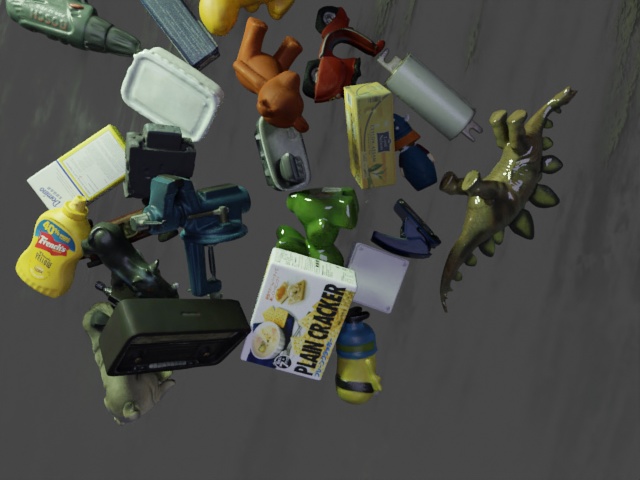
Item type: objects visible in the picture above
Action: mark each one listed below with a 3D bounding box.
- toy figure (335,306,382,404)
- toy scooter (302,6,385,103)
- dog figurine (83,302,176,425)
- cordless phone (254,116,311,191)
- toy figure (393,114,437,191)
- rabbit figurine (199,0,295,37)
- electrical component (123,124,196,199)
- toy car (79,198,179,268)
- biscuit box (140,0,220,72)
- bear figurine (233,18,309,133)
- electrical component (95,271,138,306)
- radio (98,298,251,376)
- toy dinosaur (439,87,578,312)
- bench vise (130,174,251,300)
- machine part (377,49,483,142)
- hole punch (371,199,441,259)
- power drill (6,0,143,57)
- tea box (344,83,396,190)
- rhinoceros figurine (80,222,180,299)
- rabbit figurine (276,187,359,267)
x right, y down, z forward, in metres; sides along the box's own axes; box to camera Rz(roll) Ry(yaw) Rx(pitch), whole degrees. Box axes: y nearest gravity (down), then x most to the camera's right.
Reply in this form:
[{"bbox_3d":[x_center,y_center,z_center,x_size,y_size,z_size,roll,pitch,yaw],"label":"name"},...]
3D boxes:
[{"bbox_3d":[0.067,0.222,1.028,0.089,0.082,0.180,-8,99,6],"label":"toy figure"},{"bbox_3d":[0.046,-0.335,0.996,0.135,0.075,0.183,13,88,-2],"label":"toy scooter"},{"bbox_3d":[-0.357,0.208,0.938,0.121,0.172,0.190,-35,104,-14],"label":"dog figurine"},{"bbox_3d":[-0.067,-0.158,0.939,0.089,0.184,0.146,-14,95,-1],"label":"cordless phone"},{"bbox_3d":[0.171,-0.169,1.029,0.064,0.058,0.154,-26,91,-10],"label":"toy figure"},{"bbox_3d":[-0.149,-0.443,0.947,0.162,0.122,0.173,45,88,-2],"label":"rabbit figurine"},{"bbox_3d":[-0.280,-0.136,0.937,0.115,0.058,0.134,-2,128,-27],"label":"electrical component"},{"bbox_3d":[-0.359,-0.017,0.981,0.202,0.053,0.089,-21,98,-6],"label":"toy car"},{"bbox_3d":[-0.265,-0.403,0.966,0.063,0.059,0.202,-37,97,-2],"label":"biscuit box"},{"bbox_3d":[-0.074,-0.278,0.922,0.120,0.196,0.132,16,115,-36],"label":"bear figurine"},{"bbox_3d":[-0.345,0.085,0.981,0.102,0.045,0.078,39,49,-3],"label":"electrical component"},{"bbox_3d":[-0.246,0.163,0.915,0.131,0.229,0.073,-48,53,30],"label":"radio"},{"bbox_3d":[0.335,-0.076,1.017,0.198,0.105,0.471,32,102,-20],"label":"toy dinosaur"},{"bbox_3d":[-0.214,0.002,0.941,0.129,0.223,0.240,11,112,36],"label":"bench vise"},{"bbox_3d":[0.208,-0.269,1.017,0.243,0.079,0.079,37,89,-8],"label":"machine part"},{"bbox_3d":[0.157,-0.003,1.003,0.116,0.142,0.092,45,86,7],"label":"hole punch"},{"bbox_3d":[-0.417,-0.440,0.944,0.232,0.086,0.207,9,100,-4],"label":"power drill"},{"bbox_3d":[0.090,-0.188,0.971,0.068,0.098,0.169,-10,119,-5],"label":"tea box"},{"bbox_3d":[-0.317,0.047,0.917,0.190,0.112,0.073,53,51,-19],"label":"rhinoceros figurine"},{"bbox_3d":[-0.002,-0.003,0.993,0.159,0.121,0.170,-3,108,-3],"label":"rabbit figurine"}]
